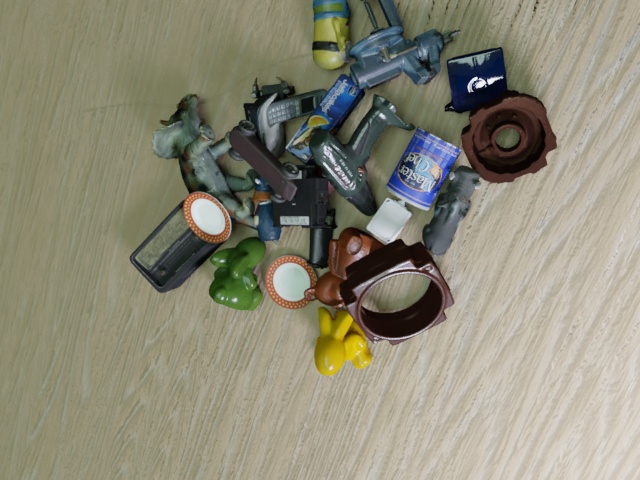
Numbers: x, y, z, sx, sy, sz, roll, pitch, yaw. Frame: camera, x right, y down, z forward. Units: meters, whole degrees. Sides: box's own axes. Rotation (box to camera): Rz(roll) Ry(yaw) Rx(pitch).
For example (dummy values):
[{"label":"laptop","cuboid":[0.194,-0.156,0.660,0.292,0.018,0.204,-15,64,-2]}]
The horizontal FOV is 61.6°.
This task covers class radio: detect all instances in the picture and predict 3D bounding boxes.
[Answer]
[{"label":"radio","cuboid":[-0.345,0.017,1.317,0.229,0.073,0.131,-43,84,19]}]

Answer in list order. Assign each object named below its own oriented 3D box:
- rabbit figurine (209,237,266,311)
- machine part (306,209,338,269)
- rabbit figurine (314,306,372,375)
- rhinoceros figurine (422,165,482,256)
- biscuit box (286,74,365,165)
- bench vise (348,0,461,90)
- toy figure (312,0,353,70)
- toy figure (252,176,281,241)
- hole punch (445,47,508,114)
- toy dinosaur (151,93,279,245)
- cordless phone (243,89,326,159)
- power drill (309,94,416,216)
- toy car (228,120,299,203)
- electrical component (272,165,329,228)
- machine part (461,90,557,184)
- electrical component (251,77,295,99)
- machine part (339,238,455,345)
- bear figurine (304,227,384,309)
[{"label":"rabbit figurine","cuboid":[-0.193,0.065,1.250,0.121,0.159,0.170,25,89,23]},{"label":"machine part","cuboid":[-0.003,-0.004,1.225,0.084,0.039,0.138,2,96,9]},{"label":"rabbit figurine","cuboid":[0.042,0.227,1.173,0.122,0.173,0.162,6,104,21]},{"label":"rhinoceros figurine","cuboid":[0.263,-0.061,1.093,0.073,0.112,0.190,28,113,14]},{"label":"biscuit box","cuboid":[0.013,-0.255,1.152,0.059,0.063,0.202,38,95,8]},{"label":"bench vise","cuboid":[0.144,-0.419,1.076,0.224,0.129,0.240,-23,93,12]},{"label":"toy figure","cuboid":[0.022,-0.451,1.132,0.089,0.082,0.180,-3,102,29]},{"label":"toy figure","cuboid":[-0.119,-0.075,1.190,0.058,0.064,0.154,-6,90,31]},{"label":"hole punch","cuboid":[0.310,-0.314,1.056,0.142,0.092,0.115,-10,99,15]},{"label":"toy dinosaur","cuboid":[-0.255,-0.142,1.249,0.192,0.131,0.404,-15,103,35]},{"label":"cordless phone","cuboid":[-0.067,-0.258,1.185,0.184,0.089,0.146,-19,130,-16]},{"label":"power drill","cuboid":[0.099,-0.182,1.121,0.207,0.086,0.231,-46,125,10]},{"label":"toy car","cuboid":[-0.114,-0.162,1.110,0.202,0.053,0.089,44,130,17]},{"label":"electrical component","cuboid":[-0.042,-0.091,1.141,0.115,0.058,0.134,3,96,26]},{"label":"machine part","cuboid":[0.365,-0.199,1.045,0.180,0.056,0.179,6,119,11]},{"label":"electrical component","cuboid":[-0.109,-0.324,1.208,0.102,0.045,0.078,5,98,17]},{"label":"machine part","cuboid":[0.159,0.112,1.109,0.201,0.087,0.201,-29,124,10]},{"label":"bear figurine","cuboid":[0.055,0.073,1.170,0.120,0.132,0.195,24,99,-22]}]
